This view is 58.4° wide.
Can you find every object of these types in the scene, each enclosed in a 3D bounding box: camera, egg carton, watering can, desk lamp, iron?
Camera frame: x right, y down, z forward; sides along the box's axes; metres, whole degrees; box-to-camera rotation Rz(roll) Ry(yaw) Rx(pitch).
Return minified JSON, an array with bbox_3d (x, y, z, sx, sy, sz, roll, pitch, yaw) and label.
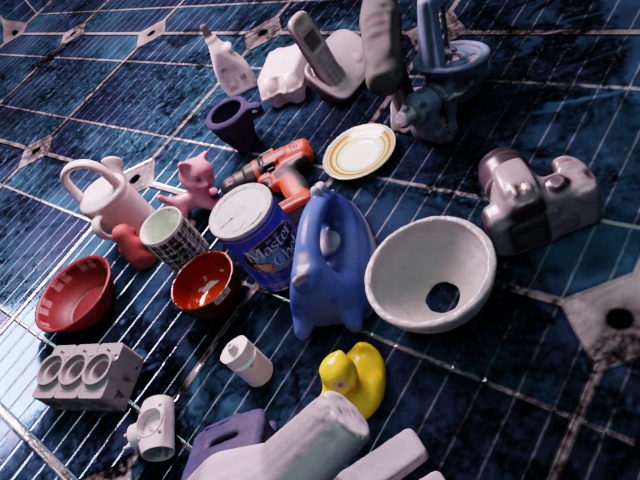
[{"bbox_3d":[0.269,-0.072,0.744,0.143,0.101,0.136,-22,45,12],"label":"camera"},{"bbox_3d":[-0.067,-0.347,1.197,0.107,0.070,0.150,-6,51,26],"label":"egg carton"},{"bbox_3d":[-0.400,-0.082,1.074,0.101,0.195,0.172,-32,44,2],"label":"watering can"},{"bbox_3d":[0.000,0.239,0.554,0.203,0.214,0.117,-35,44,-1],"label":"desk lamp"},{"bbox_3d":[0.007,0.003,0.803,0.118,0.142,0.258,-12,48,21],"label":"iron"}]

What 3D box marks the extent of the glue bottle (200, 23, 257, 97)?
[{"bbox_3d":[-0.208,-0.394,1.244,0.078,0.174,0.037,-21,46,14],"label":"glue bottle"}]

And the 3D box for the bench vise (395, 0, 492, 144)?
[{"bbox_3d":[0.186,-0.270,0.875,0.121,0.220,0.207,4,56,33],"label":"bench vise"}]

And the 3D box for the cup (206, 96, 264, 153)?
[{"bbox_3d":[-0.150,-0.222,1.120,0.117,0.095,0.091,-13,48,21],"label":"cup"}]

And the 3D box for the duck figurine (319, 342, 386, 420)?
[{"bbox_3d":[0.032,0.164,0.691,0.077,0.086,0.105,8,58,35],"label":"duck figurine"}]

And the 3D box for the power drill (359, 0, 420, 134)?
[{"bbox_3d":[0.120,-0.292,0.941,0.075,0.209,0.229,-13,48,21],"label":"power drill"}]

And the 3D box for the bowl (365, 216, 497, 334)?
[{"bbox_3d":[0.145,0.055,0.726,0.167,0.075,0.167,-16,47,18],"label":"bowl"}]

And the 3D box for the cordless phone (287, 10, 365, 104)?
[{"bbox_3d":[0.020,-0.367,1.080,0.093,0.186,0.148,15,62,38],"label":"cordless phone"}]

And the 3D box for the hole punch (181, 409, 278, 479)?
[{"bbox_3d":[-0.109,0.257,0.690,0.108,0.091,0.101,-25,45,9],"label":"hole punch"}]

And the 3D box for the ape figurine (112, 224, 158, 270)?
[{"bbox_3d":[-0.337,0.005,1.037,0.077,0.092,0.076,-13,48,21],"label":"ape figurine"}]

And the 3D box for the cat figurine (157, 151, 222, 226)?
[{"bbox_3d":[-0.237,-0.098,1.048,0.128,0.118,0.067,-37,44,-3],"label":"cat figurine"}]
